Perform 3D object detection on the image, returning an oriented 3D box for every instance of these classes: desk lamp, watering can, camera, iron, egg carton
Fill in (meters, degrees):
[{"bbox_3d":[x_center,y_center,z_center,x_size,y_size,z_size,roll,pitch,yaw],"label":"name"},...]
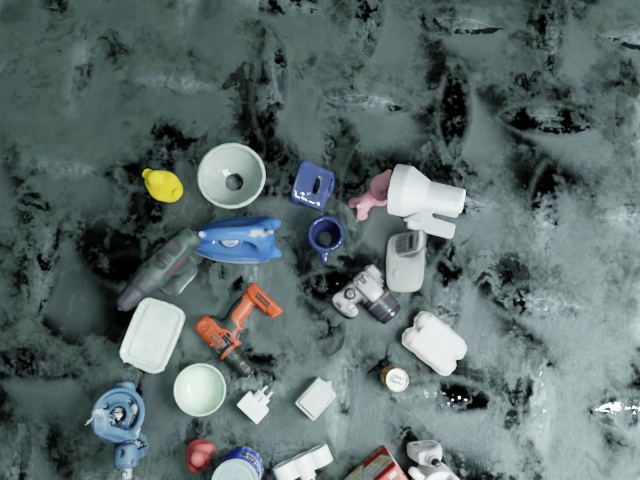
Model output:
[{"bbox_3d":[0.252,-0.093,1.366,0.203,0.213,0.118,14,81,1],"label":"desk lamp"},{"bbox_3d":[0.278,0.567,1.277,0.173,0.194,0.101,12,81,1],"label":"watering can"},{"bbox_3d":[0.118,0.147,1.383,0.143,0.101,0.137,-43,85,-7],"label":"camera"},{"bbox_3d":[-0.223,-0.006,1.376,0.258,0.141,0.119,-2,81,-2],"label":"iron"},{"bbox_3d":[0.277,0.249,1.388,0.150,0.069,0.107,38,82,4],"label":"egg carton"}]

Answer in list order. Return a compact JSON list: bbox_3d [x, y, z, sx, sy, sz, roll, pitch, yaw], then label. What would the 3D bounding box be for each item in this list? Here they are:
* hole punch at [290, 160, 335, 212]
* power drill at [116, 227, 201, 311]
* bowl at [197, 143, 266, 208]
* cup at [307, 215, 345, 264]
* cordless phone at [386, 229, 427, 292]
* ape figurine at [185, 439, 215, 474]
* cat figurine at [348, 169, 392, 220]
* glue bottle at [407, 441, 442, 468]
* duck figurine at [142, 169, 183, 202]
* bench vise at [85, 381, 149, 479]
[{"bbox_3d":[-0.017,-0.136,1.427,0.101,0.091,0.109,16,81,1],"label":"hole punch"},{"bbox_3d":[-0.358,0.076,1.326,0.075,0.208,0.230,38,82,5],"label":"power drill"},{"bbox_3d":[-0.217,-0.153,1.432,0.167,0.074,0.167,0,81,-1],"label":"bowl"},{"bbox_3d":[0.013,0.005,1.405,0.091,0.095,0.118,3,81,-1],"label":"cup"},{"bbox_3d":[0.213,0.048,1.358,0.094,0.185,0.148,0,81,-1],"label":"cordless phone"},{"bbox_3d":[-0.280,0.501,1.323,0.078,0.092,0.076,-35,84,-6],"label":"ape figurine"},{"bbox_3d":[0.134,-0.114,1.414,0.128,0.117,0.067,-37,84,-6],"label":"cat figurine"},{"bbox_3d":[0.247,0.490,1.298,0.078,0.173,0.037,-3,81,-2],"label":"glue bottle"},{"bbox_3d":[-0.394,-0.141,1.420,0.104,0.086,0.077,33,82,4],"label":"duck figurine"},{"bbox_3d":[-0.437,0.423,1.266,0.121,0.219,0.207,-27,83,-5],"label":"bench vise"}]
